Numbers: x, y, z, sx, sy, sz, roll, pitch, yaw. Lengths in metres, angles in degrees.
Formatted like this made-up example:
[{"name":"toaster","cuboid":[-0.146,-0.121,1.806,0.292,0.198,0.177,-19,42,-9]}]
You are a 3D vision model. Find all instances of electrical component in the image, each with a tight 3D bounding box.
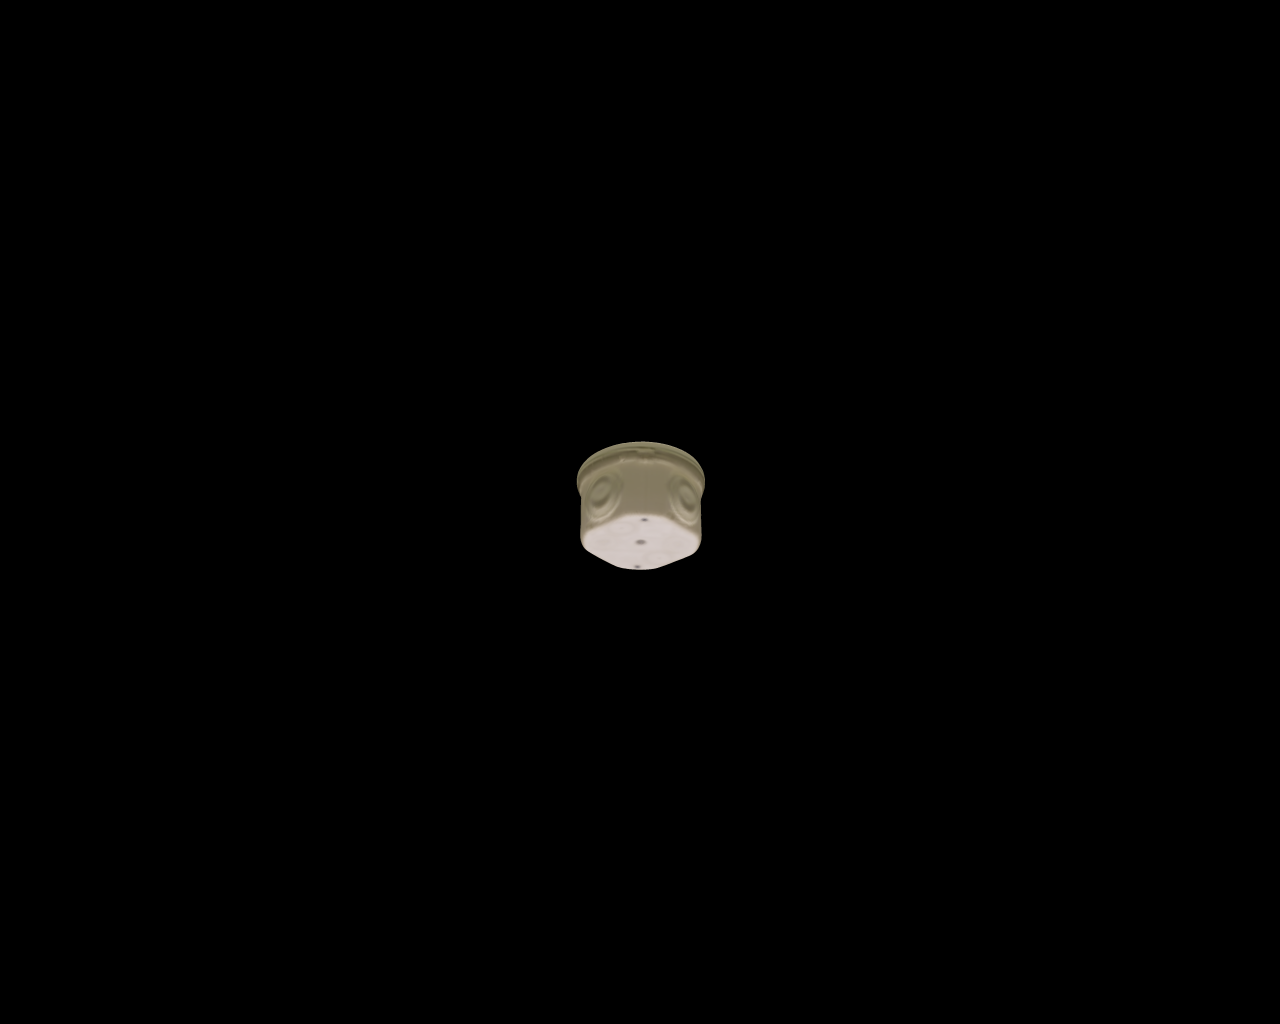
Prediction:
[{"name":"electrical component","cuboid":[0.001,-0.003,0.650,0.080,0.051,0.080,0,-31,0]}]
